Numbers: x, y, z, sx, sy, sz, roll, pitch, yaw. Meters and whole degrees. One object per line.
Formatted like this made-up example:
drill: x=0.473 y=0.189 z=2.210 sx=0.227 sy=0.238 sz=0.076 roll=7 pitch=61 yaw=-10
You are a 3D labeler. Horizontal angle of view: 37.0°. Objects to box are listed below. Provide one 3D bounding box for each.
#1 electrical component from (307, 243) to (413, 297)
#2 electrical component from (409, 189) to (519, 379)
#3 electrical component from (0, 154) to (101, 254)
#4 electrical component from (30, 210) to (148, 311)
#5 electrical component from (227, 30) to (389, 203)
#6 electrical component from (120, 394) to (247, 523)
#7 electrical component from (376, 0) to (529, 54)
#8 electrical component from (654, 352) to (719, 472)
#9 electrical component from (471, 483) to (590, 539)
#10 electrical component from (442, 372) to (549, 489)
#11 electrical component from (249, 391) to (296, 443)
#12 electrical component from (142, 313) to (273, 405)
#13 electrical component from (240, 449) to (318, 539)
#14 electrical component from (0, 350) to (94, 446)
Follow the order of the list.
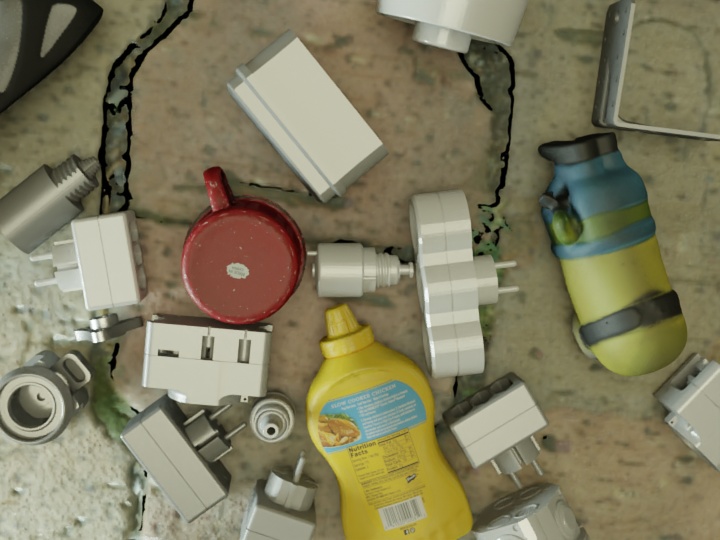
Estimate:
electrical component: x=0.000 y=0.000 z=0.797 sx=0.078 sy=0.040 sz=0.040 roll=0 pitch=96 yaw=-4
electrical component: x=0.081 y=0.009 z=0.798 sx=0.074 sy=0.052 sz=0.138 roll=-7 pitch=96 yaw=-3
electrical component: x=-0.221 y=-0.053 z=0.775 sx=0.081 sy=0.043 sz=0.043 roll=-38 pitch=97 yaw=1
electrical component: x=-0.199 y=-0.005 z=0.780 sx=0.077 sy=0.047 sz=0.065 roll=-9 pitch=96 yaw=-3
electrical component: x=-0.039 y=-0.106 z=0.765 sx=0.057 sy=0.078 sz=0.113 roll=-40 pitch=97 yaw=-2
electrical component: x=-0.120 y=0.128 z=0.799 sx=0.076 sy=0.047 sz=0.083 roll=-36 pitch=97 yaw=0
electrical component: x=0.063 y=-0.185 z=0.752 sx=0.108 sy=0.108 sz=0.060 roll=13 pitch=101 yaw=-5
electrical component: x=0.275 y=0.117 z=0.823 sx=0.089 sy=0.050 sz=0.055 roll=44 pitch=91 yaw=-7
electrical component: x=0.127 y=0.200 z=0.808 sx=0.080 sy=0.080 sz=0.051 roll=-27 pitch=92 yaw=-1
electrical component: x=0.111 y=0.129 z=0.814 sx=0.066 sy=0.047 sz=0.076 roll=-31 pitch=96 yaw=-1
electrical component: x=-0.065 y=0.111 z=0.794 sx=0.035 sy=0.061 sz=0.035 roll=0 pitch=96 yaw=-3
electrical component: x=-0.112 y=0.066 z=0.791 sx=0.089 sy=0.050 sz=0.055 roll=5 pitch=95 yaw=-5
electrical component: x=-0.055 y=0.171 z=0.798 sx=0.047 sy=0.065 sz=0.076 roll=20 pitch=94 yaw=-6
electrical component: x=-0.235 y=0.095 z=0.783 sx=0.078 sy=0.057 sz=0.058 roll=-38 pitch=97 yaw=1
